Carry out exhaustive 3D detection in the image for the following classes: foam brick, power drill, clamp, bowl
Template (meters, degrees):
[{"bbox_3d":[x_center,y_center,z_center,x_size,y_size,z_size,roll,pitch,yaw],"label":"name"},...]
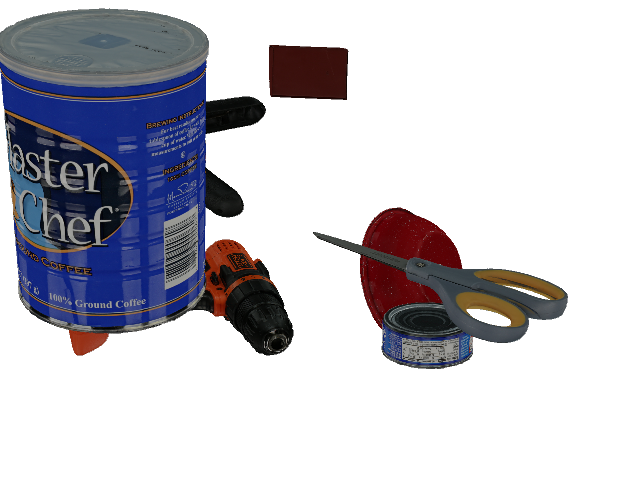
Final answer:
[{"bbox_3d":[-0.013,-0.170,1.081,0.078,0.051,0.053,1,12,-5],"label":"foam brick"},{"bbox_3d":[-0.130,0.057,0.951,0.187,0.057,0.185,-4,22,-19],"label":"power drill"},{"bbox_3d":[-0.124,-0.086,0.818,0.171,0.039,0.120,20,43,0],"label":"clamp"},{"bbox_3d":[0.117,0.038,1.232,0.055,0.162,0.161,-10,-7,40],"label":"bowl"}]

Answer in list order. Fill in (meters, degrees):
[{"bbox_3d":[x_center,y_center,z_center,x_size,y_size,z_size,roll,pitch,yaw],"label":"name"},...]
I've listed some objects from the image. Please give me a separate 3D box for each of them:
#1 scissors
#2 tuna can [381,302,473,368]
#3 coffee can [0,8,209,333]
[{"bbox_3d":[0.073,0.032,0.766,0.202,0.016,0.096,11,27,17],"label":"scissors"},{"bbox_3d":[0.100,0.087,0.995,0.086,0.034,0.086,-1,17,0],"label":"tuna can"},{"bbox_3d":[-0.110,-0.038,0.554,0.103,0.140,0.103,3,28,-2],"label":"coffee can"}]
